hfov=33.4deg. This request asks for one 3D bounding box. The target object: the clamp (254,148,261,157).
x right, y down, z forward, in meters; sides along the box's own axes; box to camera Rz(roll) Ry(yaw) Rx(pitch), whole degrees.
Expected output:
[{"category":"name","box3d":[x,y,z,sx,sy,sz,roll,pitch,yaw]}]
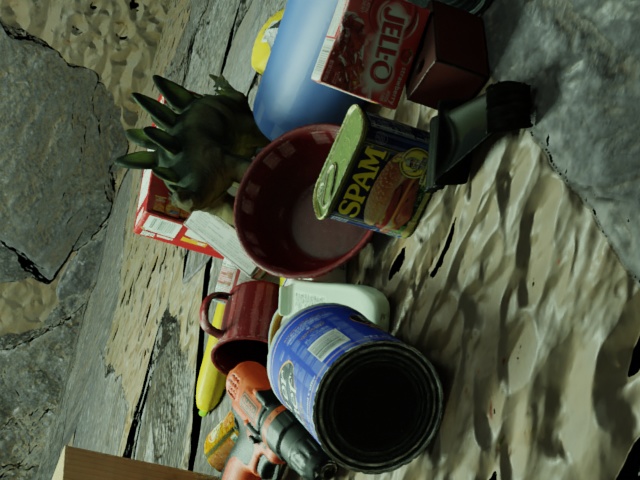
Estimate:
[{"category":"clamp","box3d":[-0.042,-0.145,1.361,0.172,0.039,0.120,-137,60,-63]}]

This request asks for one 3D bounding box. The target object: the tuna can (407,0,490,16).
[{"category":"tuna can","box3d":[0.104,-0.221,0.907,0.086,0.086,0.033,133,145,-56]}]

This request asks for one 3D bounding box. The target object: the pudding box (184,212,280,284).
[{"category":"pudding box","box3d":[-0.087,0.005,1.208,0.114,0.090,0.039,35,97,26]}]

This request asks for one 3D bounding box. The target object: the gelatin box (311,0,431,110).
[{"category":"gelatin box","box3d":[0.043,-0.163,0.891,0.030,0.073,0.089,-140,69,-69]}]

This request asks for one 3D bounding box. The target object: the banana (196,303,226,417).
[{"category":"banana","box3d":[-0.133,0.141,1.398,0.070,0.037,0.198,-166,91,-71]}]

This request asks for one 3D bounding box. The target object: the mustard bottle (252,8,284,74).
[{"category":"mustard bottle","box3d":[-0.022,-0.251,1.334,0.096,0.058,0.192,-60,23,-6]}]

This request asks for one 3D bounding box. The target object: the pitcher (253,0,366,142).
[{"category":"pitcher","box3d":[0.016,-0.212,1.110,0.145,0.149,0.243,47,136,19]}]

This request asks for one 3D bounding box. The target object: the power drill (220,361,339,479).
[{"category":"power drill","box3d":[-0.054,0.233,1.028,0.185,0.057,0.188,40,116,55]}]

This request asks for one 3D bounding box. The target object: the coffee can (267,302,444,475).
[{"category":"coffee can","box3d":[0.024,0.113,0.845,0.140,0.102,0.103,-154,79,-72]}]

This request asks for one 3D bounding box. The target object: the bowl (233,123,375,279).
[{"category":"bowl","box3d":[-0.001,-0.030,1.038,0.162,0.055,0.162,-9,66,22]}]

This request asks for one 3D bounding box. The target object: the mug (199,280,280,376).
[{"category":"mug","box3d":[-0.077,0.093,1.149,0.093,0.117,0.081,-46,28,45]}]

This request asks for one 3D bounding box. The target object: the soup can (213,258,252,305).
[{"category":"soup can","box3d":[-0.084,0.033,1.291,0.069,0.068,0.102,-167,93,-72]}]

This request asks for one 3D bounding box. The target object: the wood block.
[{"category":"wood block","box3d":[-0.191,0.304,1.163,0.090,0.205,0.091,-107,36,-59]}]

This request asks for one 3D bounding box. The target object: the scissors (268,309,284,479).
[{"category":"scissors","box3d":[-0.021,0.167,1.064,0.096,0.016,0.202,5,98,46]}]

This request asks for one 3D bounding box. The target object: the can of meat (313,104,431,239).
[{"category":"can of meat","box3d":[0.052,-0.057,0.931,0.057,0.083,0.102,-105,35,-58]}]

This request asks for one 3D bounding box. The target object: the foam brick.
[{"category":"foam brick","box3d":[0.106,-0.154,0.903,0.053,0.051,0.078,125,154,-46]}]

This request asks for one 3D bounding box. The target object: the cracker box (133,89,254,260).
[{"category":"cracker box","box3d":[-0.155,-0.088,1.448,0.072,0.164,0.213,133,147,-51]}]

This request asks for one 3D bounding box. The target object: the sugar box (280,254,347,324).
[{"category":"sugar box","box3d":[-0.008,0.001,1.125,0.093,0.048,0.176,128,152,-50]}]
